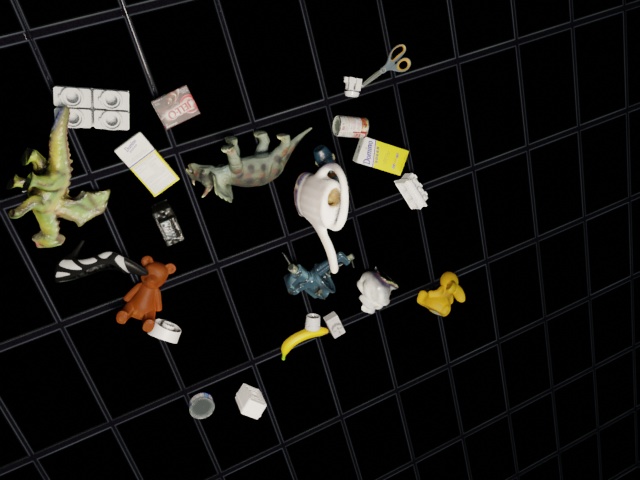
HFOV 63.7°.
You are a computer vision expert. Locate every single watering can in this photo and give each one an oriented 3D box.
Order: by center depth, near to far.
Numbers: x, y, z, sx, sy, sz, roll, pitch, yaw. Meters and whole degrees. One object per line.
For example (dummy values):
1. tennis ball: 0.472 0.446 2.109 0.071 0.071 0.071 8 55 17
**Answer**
1. watering can: 0.005 -0.083 1.650 0.104 0.226 0.343 -6 110 -37

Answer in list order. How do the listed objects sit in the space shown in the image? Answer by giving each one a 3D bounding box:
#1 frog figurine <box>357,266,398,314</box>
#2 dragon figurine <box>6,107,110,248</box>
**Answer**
1. frog figurine: 0.189 0.192 1.863 0.138 0.123 0.158 37 102 6
2. dragon figurine: -0.705 -0.146 1.433 0.240 0.124 0.408 27 101 -49
